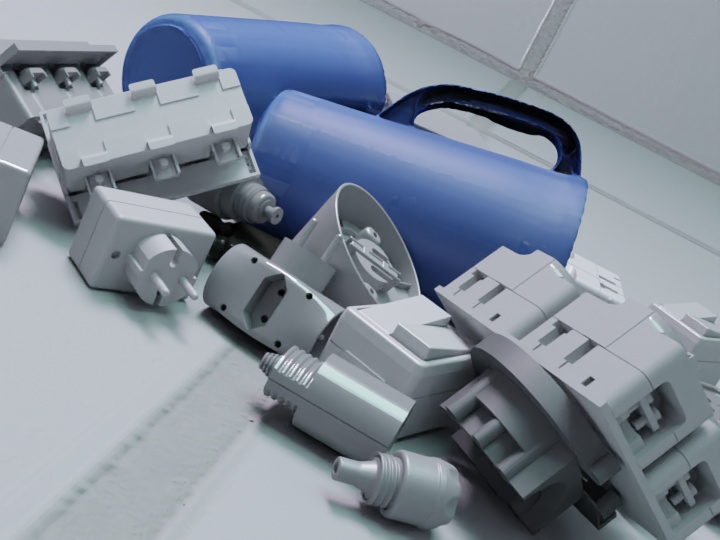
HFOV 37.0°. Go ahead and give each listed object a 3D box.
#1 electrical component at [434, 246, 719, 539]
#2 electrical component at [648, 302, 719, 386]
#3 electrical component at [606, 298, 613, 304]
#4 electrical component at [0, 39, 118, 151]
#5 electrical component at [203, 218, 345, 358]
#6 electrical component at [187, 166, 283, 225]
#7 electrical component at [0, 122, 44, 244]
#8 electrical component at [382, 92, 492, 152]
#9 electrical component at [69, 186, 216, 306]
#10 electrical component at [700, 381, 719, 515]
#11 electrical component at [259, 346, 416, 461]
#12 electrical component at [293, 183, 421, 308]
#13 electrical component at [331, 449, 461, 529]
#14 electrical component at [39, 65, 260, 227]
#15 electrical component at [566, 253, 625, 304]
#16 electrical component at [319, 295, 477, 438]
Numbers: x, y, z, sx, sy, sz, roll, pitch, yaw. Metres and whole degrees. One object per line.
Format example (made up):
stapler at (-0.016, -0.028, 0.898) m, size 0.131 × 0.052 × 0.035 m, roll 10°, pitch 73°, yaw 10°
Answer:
electrical component at (0.128, 0.062, 0.614) m, size 0.105 × 0.060 × 0.186 m, roll 59°, pitch -9°, yaw -26°
electrical component at (0.288, 0.065, 0.962) m, size 0.096 × 0.061 × 0.062 m, roll 7°, pitch 26°, yaw -46°
electrical component at (0.176, 0.058, 0.803) m, size 0.047 × 0.075 × 0.083 m, roll 6°, pitch 27°, yaw -47°
electrical component at (-0.222, -0.121, 0.750) m, size 0.063 × 0.079 × 0.121 m, roll 58°, pitch 21°, yaw 1°
electrical component at (-0.040, 0.007, 0.640) m, size 0.077 × 0.079 × 0.043 m, roll 32°, pitch -3°, yaw 16°
electrical component at (-0.084, -0.052, 0.730) m, size 0.078 × 0.040 × 0.040 m, roll 30°, pitch 17°, yaw 29°
electrical component at (-0.227, -0.059, 0.609) m, size 0.077 × 0.047 × 0.065 m, roll 21°, pitch 19°, yaw -17°
electrical component at (0.056, -0.100, 0.892) m, size 0.100 × 0.048 × 0.099 m, roll 22°, pitch 19°, yaw -14°
electrical component at (-0.117, -0.005, 0.615) m, size 0.066 × 0.047 × 0.076 m, roll 10°, pitch 25°, yaw -41°
electrical component at (0.241, 0.124, 0.737) m, size 0.054 × 0.059 × 0.095 m, roll 19°, pitch 20°, yaw -24°
electrical component at (-0.016, 0.067, 0.562) m, size 0.081 × 0.043 × 0.043 m, roll 29°, pitch 18°, yaw 8°
electrical component at (0.000, 0.000, 0.701) m, size 0.099 × 0.064 × 0.099 m, roll 34°, pitch 33°, yaw -27°
electrical component at (0.016, 0.104, 0.523) m, size 0.061 × 0.035 × 0.035 m, roll 18°, pitch 20°, yaw -17°
electrical component at (-0.132, -0.084, 0.677) m, size 0.121 × 0.063 × 0.078 m, roll -17°, pitch 76°, yaw -17°
electrical component at (0.199, 0.024, 0.968) m, size 0.056 × 0.050 × 0.089 m, roll 27°, pitch 18°, yaw 1°
electrical component at (0.021, 0.054, 0.621) m, size 0.062 × 0.061 × 0.096 m, roll 37°, pitch 21°, yaw 28°
